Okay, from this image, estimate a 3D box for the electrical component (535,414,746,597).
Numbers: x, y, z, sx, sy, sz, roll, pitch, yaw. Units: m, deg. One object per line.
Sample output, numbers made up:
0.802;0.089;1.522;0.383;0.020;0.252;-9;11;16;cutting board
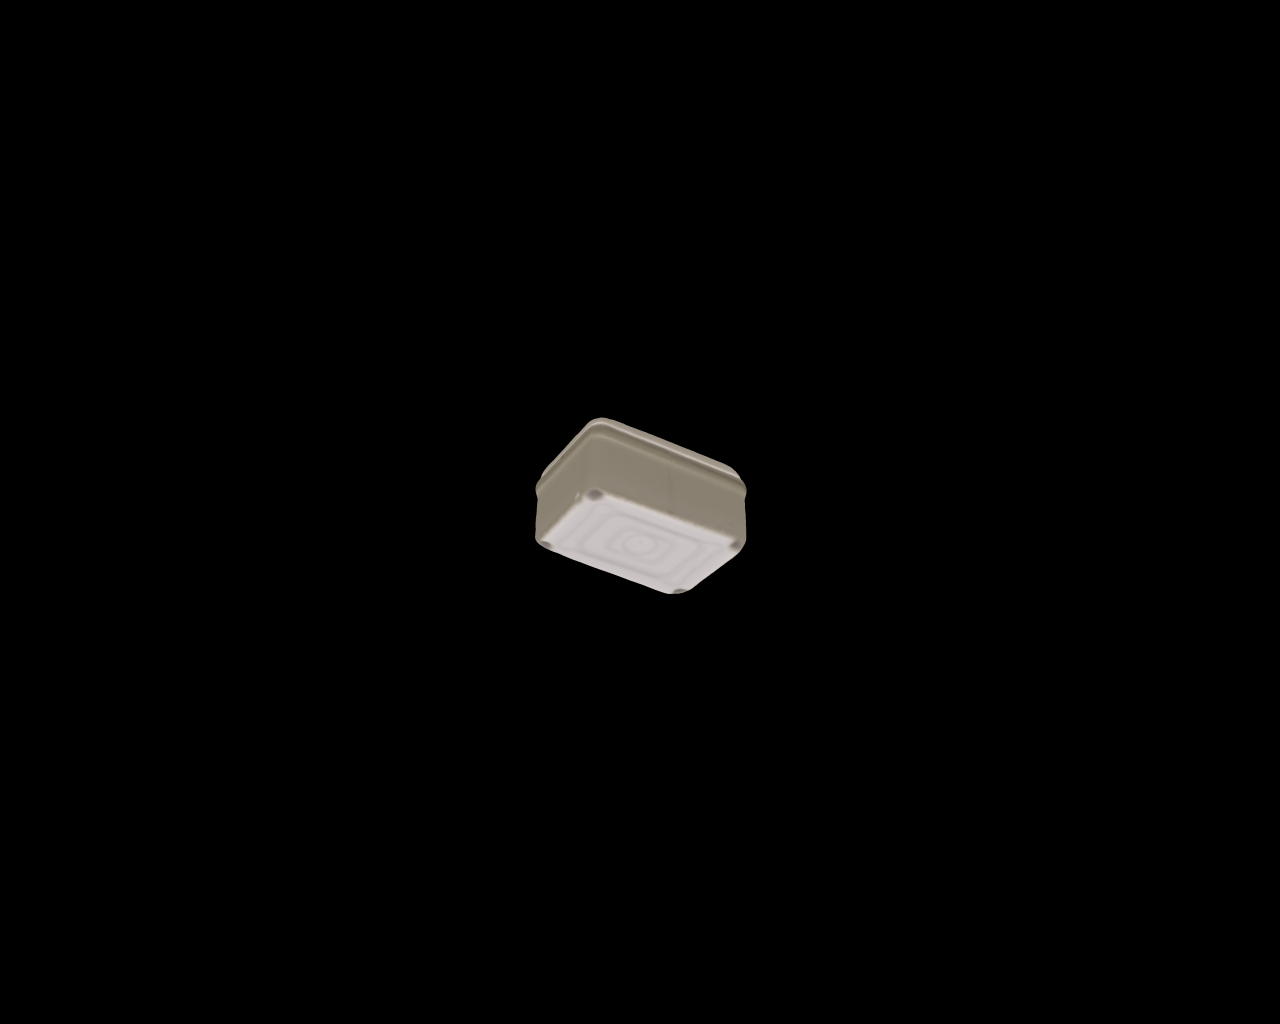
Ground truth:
0.001;-0.003;0.650;0.113;0.057;0.078;21;-40;-26;electrical component
